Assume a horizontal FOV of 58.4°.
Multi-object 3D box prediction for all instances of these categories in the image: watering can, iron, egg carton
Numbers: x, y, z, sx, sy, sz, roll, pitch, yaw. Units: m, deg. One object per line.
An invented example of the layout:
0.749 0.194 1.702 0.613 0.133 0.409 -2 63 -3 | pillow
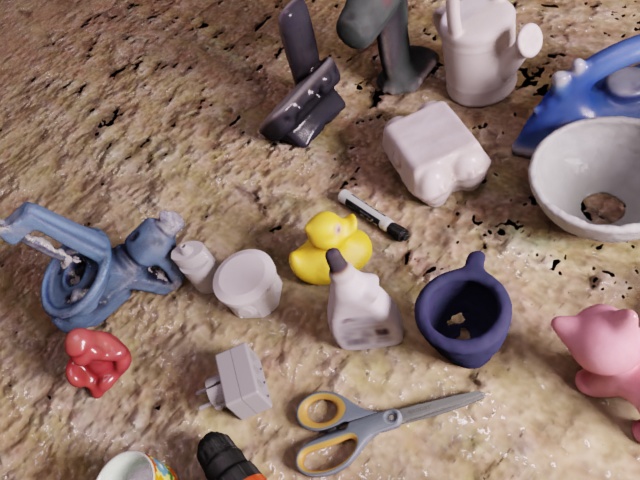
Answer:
0.218 -0.283 0.767 0.172 0.194 0.101 18 63 30 | watering can
0.357 -0.182 0.678 0.258 0.142 0.118 -14 51 9 | iron
0.146 -0.115 0.748 0.107 0.070 0.150 -25 50 0 | egg carton

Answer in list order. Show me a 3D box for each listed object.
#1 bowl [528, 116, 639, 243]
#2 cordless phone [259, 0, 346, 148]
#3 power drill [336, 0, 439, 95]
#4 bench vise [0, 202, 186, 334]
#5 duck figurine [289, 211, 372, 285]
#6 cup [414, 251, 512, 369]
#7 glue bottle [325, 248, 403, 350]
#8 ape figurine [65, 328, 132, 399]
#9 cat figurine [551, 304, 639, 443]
0.320 -0.056 0.640 0.167 0.075 0.167 -9 52 13 | bowl
-0.045 -0.242 0.834 0.093 0.185 0.148 23 65 32 | cordless phone
0.114 -0.330 0.829 0.075 0.209 0.230 22 64 31 | power drill
-0.284 0.005 0.710 0.208 0.220 0.121 -44 53 -15 | bench vise
0.006 0.002 0.698 0.104 0.086 0.077 -22 51 3 | duck figurine
0.151 0.079 0.585 0.091 0.095 0.118 7 58 24 | cup
0.036 0.060 0.588 0.078 0.173 0.037 -8 53 14 | glue bottle
-0.274 0.138 0.691 0.077 0.092 0.076 -11 52 11 | ape figurine
0.271 0.107 0.507 0.067 0.118 0.127 -40 52 -12 | cat figurine
